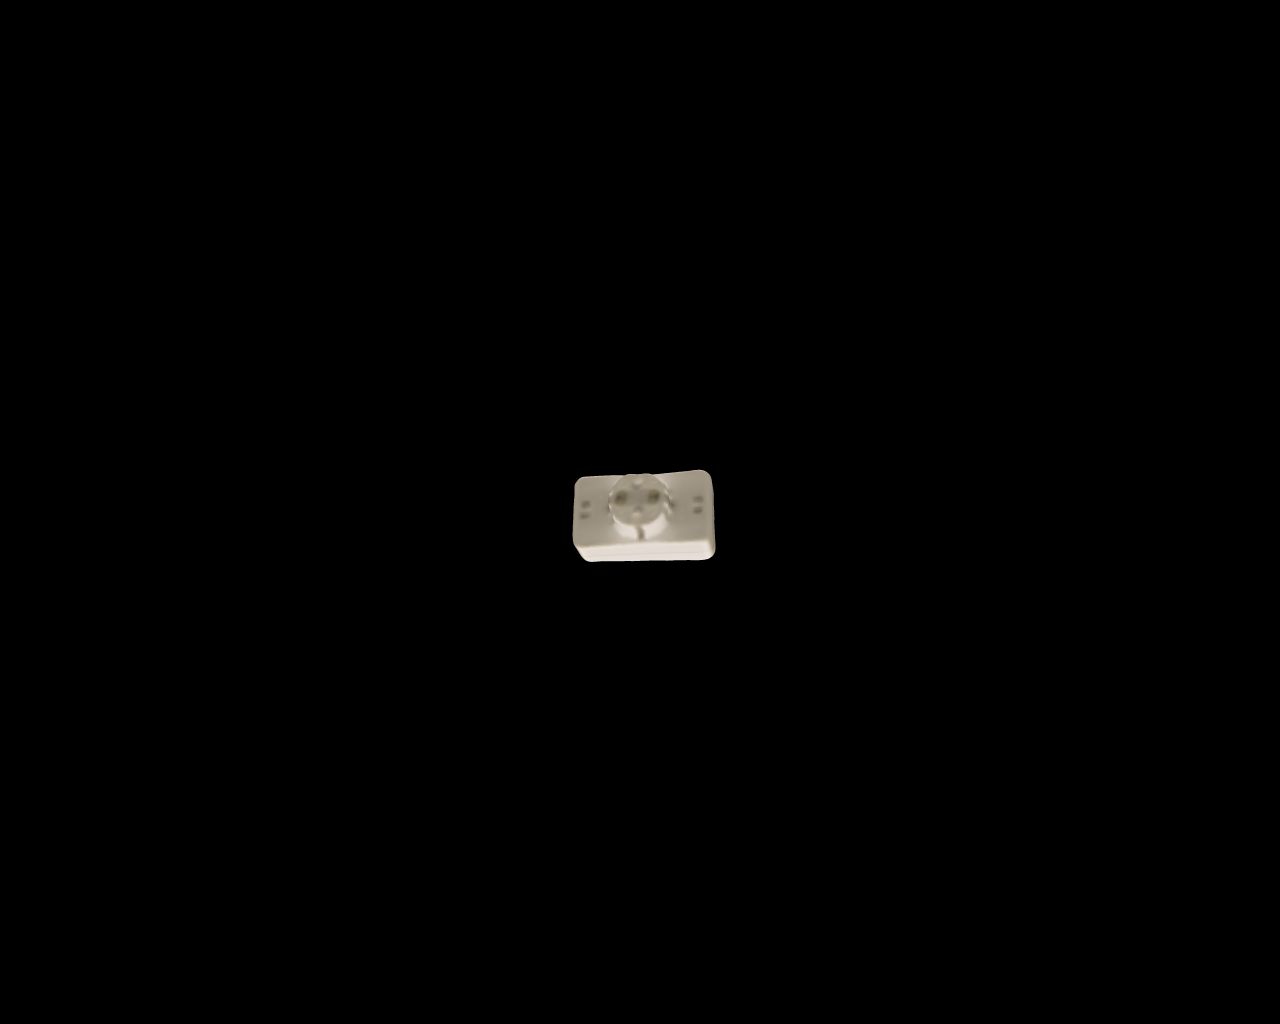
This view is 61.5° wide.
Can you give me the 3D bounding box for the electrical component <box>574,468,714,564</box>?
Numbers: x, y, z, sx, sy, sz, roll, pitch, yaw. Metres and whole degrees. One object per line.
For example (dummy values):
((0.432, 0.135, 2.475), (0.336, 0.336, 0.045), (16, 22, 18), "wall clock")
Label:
((0.001, -0.003, 0.650), (0.083, 0.047, 0.075), (-2, -19, 7), "electrical component")
